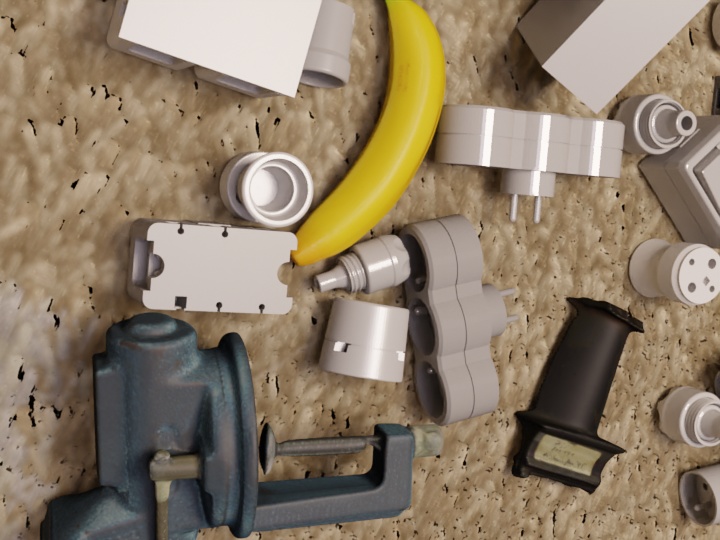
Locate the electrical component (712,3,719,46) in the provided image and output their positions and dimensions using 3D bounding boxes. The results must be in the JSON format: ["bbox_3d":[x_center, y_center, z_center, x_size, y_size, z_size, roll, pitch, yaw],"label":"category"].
[{"bbox_3d":[0.301,-0.185,0.803,0.078,0.040,0.040,-7,98,-22],"label":"electrical component"}]

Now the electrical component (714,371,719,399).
[{"bbox_3d":[0.320,0.101,0.816,0.064,0.099,0.099,-31,107,-11],"label":"electrical component"}]

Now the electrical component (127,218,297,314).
[{"bbox_3d":[-0.091,-0.003,0.648,0.089,0.056,0.050,3,95,-23],"label":"electrical component"}]

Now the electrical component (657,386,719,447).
[{"bbox_3d":[0.257,0.112,0.806,0.043,0.062,0.043,-3,97,-23],"label":"electrical component"}]

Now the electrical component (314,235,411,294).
[{"bbox_3d":[0.000,0.000,0.699,0.061,0.035,0.035,-19,103,-18],"label":"electrical component"}]

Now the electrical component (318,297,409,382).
[{"bbox_3d":[0.004,0.045,0.696,0.055,0.055,0.047,10,88,-24],"label":"electrical component"}]

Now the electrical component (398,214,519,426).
[{"bbox_3d":[0.074,0.030,0.724,0.074,0.052,0.138,-12,101,-21],"label":"electrical component"}]

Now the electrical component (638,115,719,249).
[{"bbox_3d":[0.265,-0.059,0.791,0.062,0.061,0.096,-42,110,-13],"label":"electrical component"}]

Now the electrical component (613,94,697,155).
[{"bbox_3d":[0.211,-0.103,0.762,0.043,0.062,0.043,-3,97,-23],"label":"electrical component"}]

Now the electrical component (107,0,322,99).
[{"bbox_3d":[-0.071,-0.206,0.632,0.105,0.060,0.186,16,90,-24],"label":"electrical component"}]

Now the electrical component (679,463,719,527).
[{"bbox_3d":[0.296,0.170,0.840,0.081,0.043,0.043,-9,99,-22],"label":"electrical component"}]

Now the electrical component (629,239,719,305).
[{"bbox_3d":[0.232,0.001,0.787,0.045,0.055,0.045,-3,97,-23],"label":"electrical component"}]

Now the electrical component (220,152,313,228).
[{"bbox_3d":[-0.059,-0.050,0.657,0.045,0.055,0.045,-3,97,-23],"label":"electrical component"}]

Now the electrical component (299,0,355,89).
[{"bbox_3d":[-0.023,-0.141,0.671,0.040,0.040,0.046,12,84,-24],"label":"electrical component"}]

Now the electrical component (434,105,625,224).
[{"bbox_3d":[0.115,-0.069,0.731,0.138,0.052,0.073,2,95,-23],"label":"electrical component"}]
